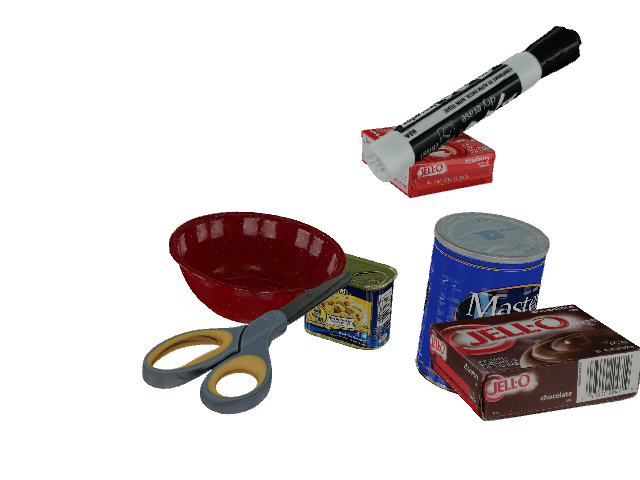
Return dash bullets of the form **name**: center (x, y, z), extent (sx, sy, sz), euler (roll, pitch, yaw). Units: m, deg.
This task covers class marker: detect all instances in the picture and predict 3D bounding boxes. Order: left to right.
- **marker**: center (0.073, -0.065, 0.489), extent (0.121, 0.020, 0.020), euler (-33, 11, -17)

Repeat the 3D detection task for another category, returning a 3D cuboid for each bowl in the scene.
- **bowl**: center (-0.059, 0.031, 0.975), extent (0.162, 0.055, 0.162), euler (6, 25, -3)

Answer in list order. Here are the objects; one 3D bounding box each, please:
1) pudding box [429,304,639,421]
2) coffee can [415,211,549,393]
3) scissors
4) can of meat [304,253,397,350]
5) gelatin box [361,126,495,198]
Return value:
- **pudding box**: center (0.139, 0.078, 0.705), extent (0.113, 0.039, 0.090), euler (-5, 18, -15)
- **coffee can**: center (0.147, 0.057, 0.979), extent (0.103, 0.140, 0.103), euler (5, 23, -2)
- **scissors**: center (-0.029, 0.071, 0.759), extent (0.201, 0.016, 0.096), euler (-18, 36, -33)
- **can of meat**: center (0.031, 0.066, 1.178), extent (0.102, 0.084, 0.057), euler (15, 28, 26)
- **gelatin box**: center (0.083, -0.066, 0.836), extent (0.073, 0.030, 0.089), euler (-10, 26, -20)
